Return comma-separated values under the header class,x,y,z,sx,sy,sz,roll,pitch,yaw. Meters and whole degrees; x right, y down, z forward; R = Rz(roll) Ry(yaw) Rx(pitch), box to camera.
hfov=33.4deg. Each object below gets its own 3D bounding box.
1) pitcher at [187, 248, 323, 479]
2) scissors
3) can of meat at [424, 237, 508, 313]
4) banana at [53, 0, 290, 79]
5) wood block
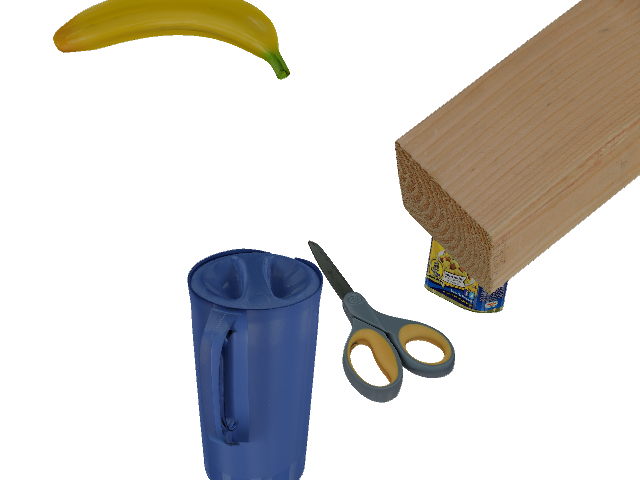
class,x,y,z,sx,sy,sz,roll,pitch,yaw
pitcher,-0.071,0.143,1.087,0.149,0.243,0.145,-10,27,-24
scissors,0.048,0.056,0.870,0.096,0.016,0.202,-3,36,-6
can of meat,0.166,0.026,1.191,0.057,0.084,0.102,-8,24,-37
banana,-0.121,-0.180,0.894,0.198,0.069,0.037,6,-34,-1
wood block,0.157,-0.073,0.686,0.206,0.091,0.090,-38,-26,-10
